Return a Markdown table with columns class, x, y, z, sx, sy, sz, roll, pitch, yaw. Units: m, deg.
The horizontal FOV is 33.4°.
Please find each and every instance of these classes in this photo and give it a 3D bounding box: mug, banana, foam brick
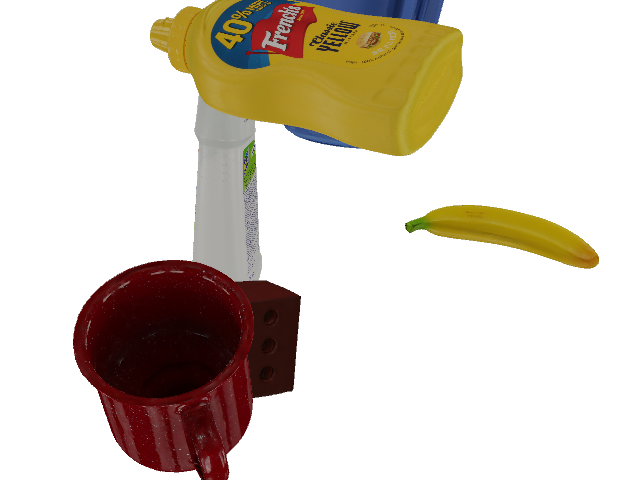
| class | x | y | z | sx | sy | sz | roll | pitch | yaw |
| --- | --- | --- | --- | --- | --- | --- | --- | --- | --- |
| mug | -0.074 | 0.079 | 0.568 | 0.093 | 0.117 | 0.081 | -21 | -38 | -16 |
| banana | 0.191 | -0.005 | 1.103 | 0.198 | 0.037 | 0.069 | 10 | 36 | 19 |
| foam brick | -0.052 | 0.074 | 0.813 | 0.052 | 0.078 | 0.051 | -5 | 15 | -35 |

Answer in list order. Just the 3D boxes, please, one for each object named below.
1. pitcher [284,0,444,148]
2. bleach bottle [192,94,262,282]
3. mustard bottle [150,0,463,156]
| class | x | y | z | sx | sy | sz | roll | pitch | yaw |
| --- | --- | --- | --- | --- | --- | --- | --- | --- | --- |
| pitcher | 0.039 | -0.211 | 0.985 | 0.145 | 0.243 | 0.149 | 9 | 16 | 3 |
| bleach bottle | -0.091 | -0.061 | 1.037 | 0.068 | 0.251 | 0.102 | 6 | 33 | 3 |
| mustard bottle | -0.018 | -0.107 | 0.639 | 0.192 | 0.058 | 0.096 | 15 | 47 | 23 |
